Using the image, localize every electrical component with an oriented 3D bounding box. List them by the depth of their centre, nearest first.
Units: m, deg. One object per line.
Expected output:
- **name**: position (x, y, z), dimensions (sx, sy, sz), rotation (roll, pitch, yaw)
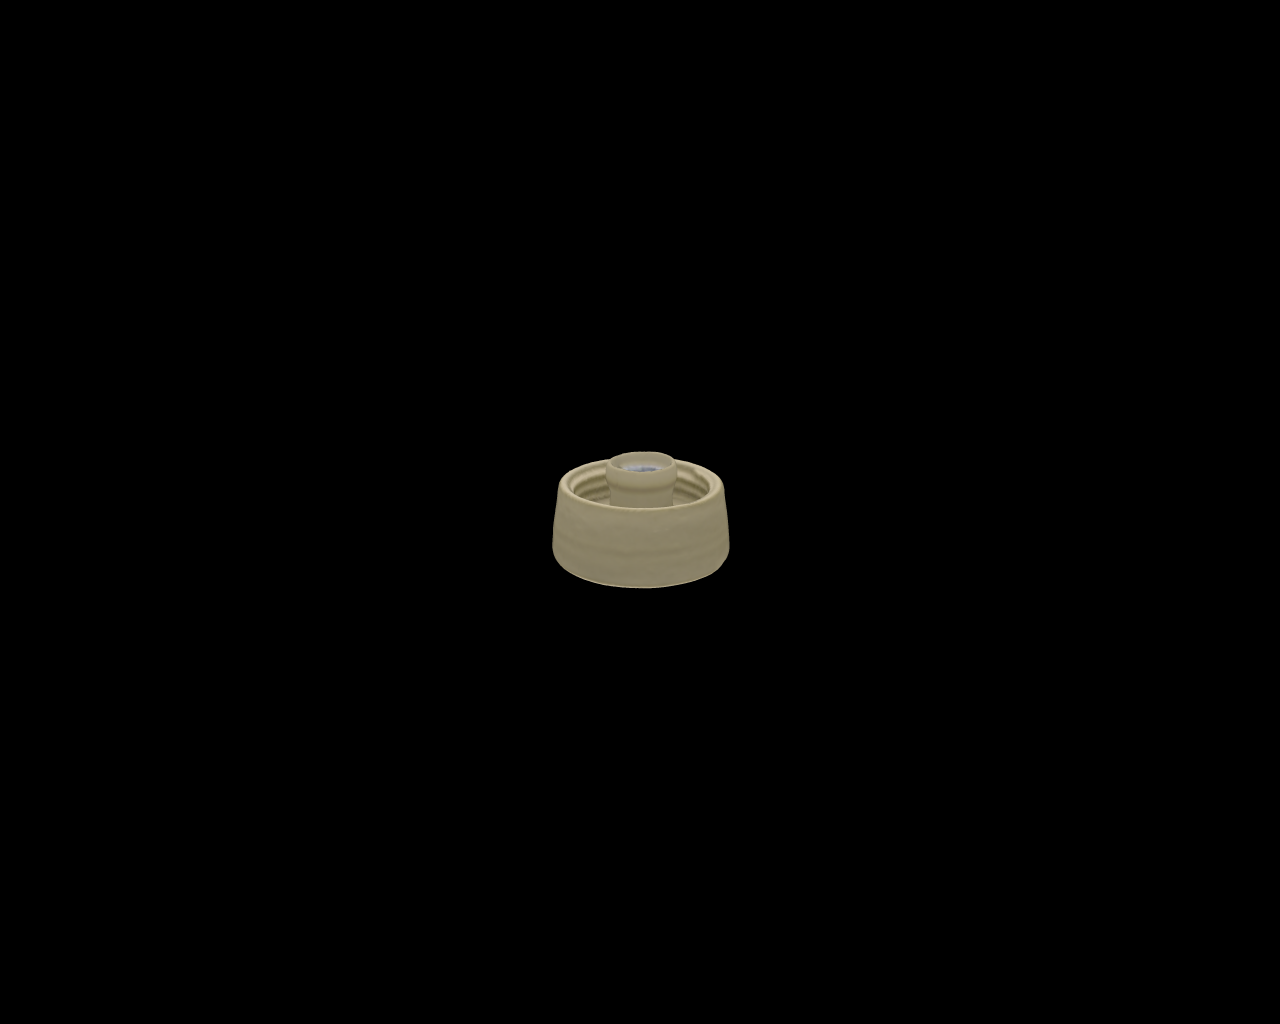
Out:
- **electrical component**: position (0.001, -0.003, 0.650), dimensions (0.108, 0.060, 0.108), rotation (0, 20, 0)
